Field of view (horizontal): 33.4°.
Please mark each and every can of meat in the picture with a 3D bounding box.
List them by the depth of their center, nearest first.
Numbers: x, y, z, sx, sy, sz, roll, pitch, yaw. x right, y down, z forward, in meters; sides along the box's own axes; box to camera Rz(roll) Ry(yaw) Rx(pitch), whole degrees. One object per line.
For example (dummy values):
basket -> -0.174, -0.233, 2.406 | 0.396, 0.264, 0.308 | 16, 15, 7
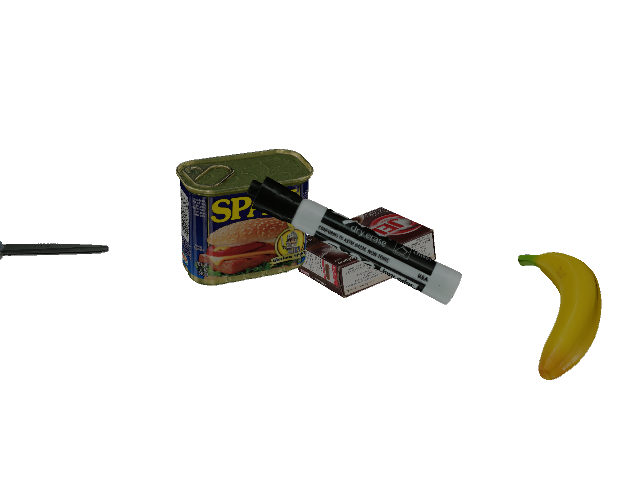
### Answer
can of meat -> -0.059, -0.018, 0.829 | 0.102, 0.084, 0.057 | -9, 31, -21

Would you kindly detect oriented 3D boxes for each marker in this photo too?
marker -> 0.017, -0.001, 0.562 | 0.121, 0.020, 0.020 | 26, 0, 1

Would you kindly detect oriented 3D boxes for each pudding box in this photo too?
pudding box -> 0.043, 0.010, 1.048 | 0.113, 0.039, 0.090 | -23, 26, -24

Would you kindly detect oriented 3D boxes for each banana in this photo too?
banana -> 0.230, 0.062, 1.001 | 0.070, 0.037, 0.197 | -26, 24, 18

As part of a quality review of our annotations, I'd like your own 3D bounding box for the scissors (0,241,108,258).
scissors -> -0.285, 0.015, 0.872 | 0.202, 0.016, 0.096 | 5, 23, 5
